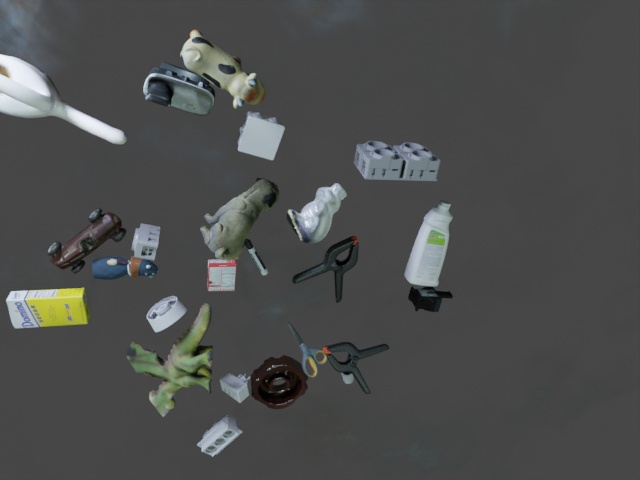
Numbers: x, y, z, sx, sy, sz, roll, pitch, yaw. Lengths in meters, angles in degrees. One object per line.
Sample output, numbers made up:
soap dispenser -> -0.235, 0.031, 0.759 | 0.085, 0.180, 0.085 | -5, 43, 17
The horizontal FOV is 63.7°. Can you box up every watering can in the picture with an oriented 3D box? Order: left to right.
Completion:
watering can -> -0.546, -0.273, 0.992 | 0.345, 0.226, 0.104 | 26, 93, -26

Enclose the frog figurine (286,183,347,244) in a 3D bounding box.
frog figurine -> 0.004, -0.066, 1.304 | 0.160, 0.125, 0.135 | -25, 155, -9

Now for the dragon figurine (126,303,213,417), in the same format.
dragon figurine -> -0.416, 0.331, 1.432 | 0.243, 0.124, 0.402 | 2, 117, -6
